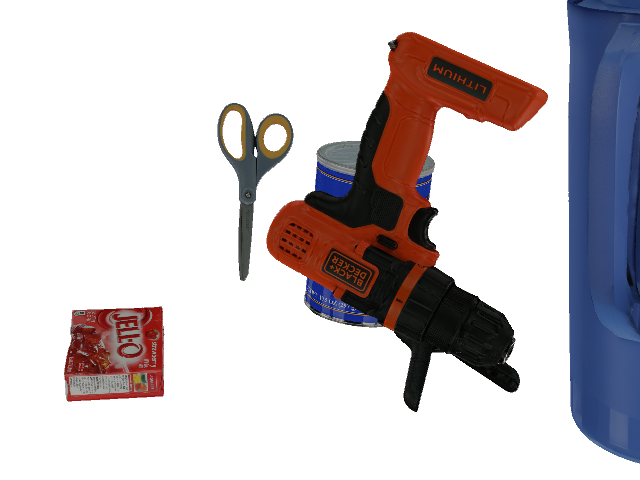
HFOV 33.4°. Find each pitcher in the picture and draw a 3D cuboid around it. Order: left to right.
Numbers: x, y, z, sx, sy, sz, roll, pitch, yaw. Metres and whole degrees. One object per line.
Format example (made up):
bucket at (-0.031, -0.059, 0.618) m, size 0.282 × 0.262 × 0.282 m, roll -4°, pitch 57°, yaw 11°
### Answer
pitcher at (0.184, -0.006, 0.546) m, size 0.149 × 0.243 × 0.145 m, roll -4°, pitch 18°, yaw -7°

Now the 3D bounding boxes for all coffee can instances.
coffee can at (0.042, -0.008, 0.944) m, size 0.103 × 0.140 × 0.103 m, roll 5°, pitch 19°, yaw -2°

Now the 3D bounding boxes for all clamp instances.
clamp at (0.130, 0.101, 1.095) m, size 0.120 × 0.171 × 0.039 m, roll 2°, pitch -44°, yaw -14°

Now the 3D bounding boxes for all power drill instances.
power drill at (0.075, -0.029, 0.708) m, size 0.184 × 0.188 × 0.057 m, roll 28°, pitch 11°, yaw 11°

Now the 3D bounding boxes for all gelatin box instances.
gelatin box at (-0.159, 0.086, 0.831) m, size 0.073 × 0.030 × 0.089 m, roll -2°, pitch 30°, yaw -7°

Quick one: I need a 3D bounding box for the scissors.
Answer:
scissors at (-0.065, -0.061, 1.208) m, size 0.096 × 0.202 × 0.016 m, roll -11°, pitch -8°, yaw -13°
